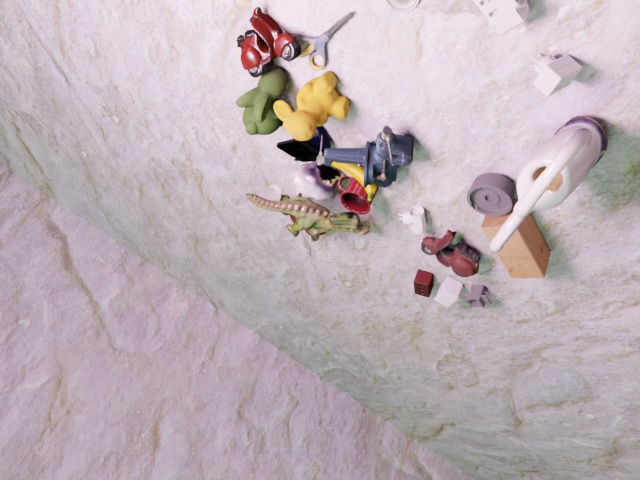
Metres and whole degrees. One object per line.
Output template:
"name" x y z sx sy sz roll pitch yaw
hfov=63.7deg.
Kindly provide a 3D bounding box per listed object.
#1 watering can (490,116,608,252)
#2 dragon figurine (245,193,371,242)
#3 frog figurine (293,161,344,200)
"watering can" 0.460 -0.116 1.053 0.105 0.227 0.340 42 155 17
"dragon figurine" 0.005 -0.075 1.482 0.242 0.123 0.408 -3 167 38
"frog figurine" -0.020 -0.158 1.505 0.136 0.125 0.156 21 142 -24
